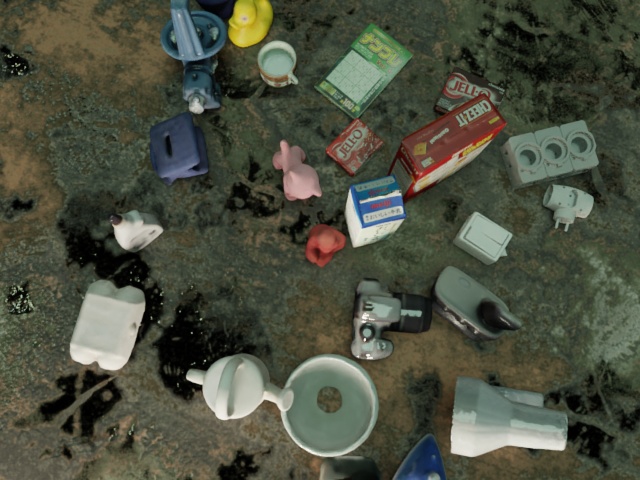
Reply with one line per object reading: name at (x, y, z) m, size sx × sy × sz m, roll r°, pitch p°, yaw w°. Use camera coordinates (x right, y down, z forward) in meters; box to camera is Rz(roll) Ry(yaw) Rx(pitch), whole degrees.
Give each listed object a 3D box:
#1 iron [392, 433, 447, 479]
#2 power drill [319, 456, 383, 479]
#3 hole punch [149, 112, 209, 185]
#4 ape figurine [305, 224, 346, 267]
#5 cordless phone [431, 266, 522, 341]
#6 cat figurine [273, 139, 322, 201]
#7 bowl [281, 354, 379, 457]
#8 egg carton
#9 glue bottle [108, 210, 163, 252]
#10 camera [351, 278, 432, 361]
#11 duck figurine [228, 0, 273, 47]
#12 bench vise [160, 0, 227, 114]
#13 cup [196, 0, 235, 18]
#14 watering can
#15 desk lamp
iron at (0.164, 0.455, 0.932) m, size 0.118 × 0.141 × 0.258 m, roll 13°, pitch 81°, yaw 2°
power drill at (0.045, 0.401, 0.906) m, size 0.229 × 0.208 × 0.076 m, roll 2°, pitch 80°, yaw 0°
hole punch at (-0.266, -0.169, 1.059) m, size 0.101 × 0.091 × 0.108 m, roll -13°, pitch 81°, yaw -2°
ape figurine at (0.009, 0.004, 1.032) m, size 0.078 × 0.092 × 0.076 m, roll -10°, pitch 81°, yaw -2°
cordless phone at (0.267, 0.105, 0.970) m, size 0.147 × 0.185 × 0.094 m, roll 34°, pitch 82°, yaw 5°
cat figurine at (-0.043, -0.123, 1.040) m, size 0.067 × 0.118 × 0.128 m, roll -23°, pitch 81°, yaw -4°
bowl at (0.016, 0.283, 0.994) m, size 0.167 × 0.075 × 0.167 m, roll 0°, pitch 80°, yaw 0°
egg carton at (-0.374, 0.150, 1.015) m, size 0.107 × 0.069 × 0.150 m, roll 13°, pitch 81°, yaw 2°
glue bottle at (-0.329, -0.023, 0.992) m, size 0.078 × 0.173 × 0.037 m, roll -38°, pitch 82°, yaw -6°
camera at (0.125, 0.142, 1.005) m, size 0.137 × 0.101 × 0.143 m, roll 5°, pitch 80°, yaw 1°
duck figurine at (-0.137, -0.436, 1.108) m, size 0.077 × 0.086 × 0.104 m, roll 42°, pitch 83°, yaw 6°
bench vise at (-0.217, -0.344, 1.024) m, size 0.121 × 0.220 × 0.207 m, roll -22°, pitch 81°, yaw -4°
cup at (-0.206, -0.486, 1.111) m, size 0.092 × 0.095 × 0.118 m, roll -25°, pitch 81°, yaw -4°
watering can at (-0.132, 0.239, 0.939) m, size 0.173 × 0.194 × 0.101 m, roll -9°, pitch 80°, yaw -2°
desk lamp at (0.293, 0.287, 0.925) m, size 0.203 × 0.213 × 0.118 m, roll 7°, pitch 80°, yaw 1°
